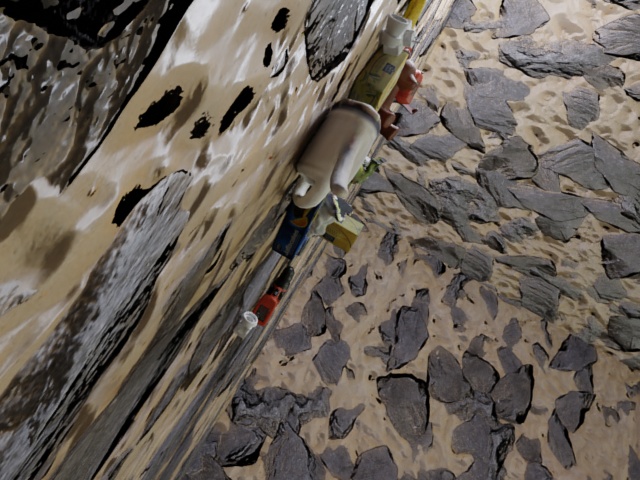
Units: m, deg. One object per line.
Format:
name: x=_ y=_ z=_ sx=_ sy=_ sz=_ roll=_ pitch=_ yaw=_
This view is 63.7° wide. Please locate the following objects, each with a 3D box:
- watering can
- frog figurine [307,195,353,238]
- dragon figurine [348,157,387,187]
watering can: x=0.035 y=-0.152 z=0.928 sx=0.225 sy=0.103 sz=0.348 roll=-58 pitch=-165 yaw=-5
frog figurine: x=0.005 y=-0.081 z=1.618 sx=0.158 sy=0.121 sz=0.140 roll=-21 pitch=-153 yaw=28
dragon figurine: x=0.124 y=-0.236 z=1.950 sx=0.239 sy=0.123 sz=0.415 roll=-53 pitch=171 yaw=25
